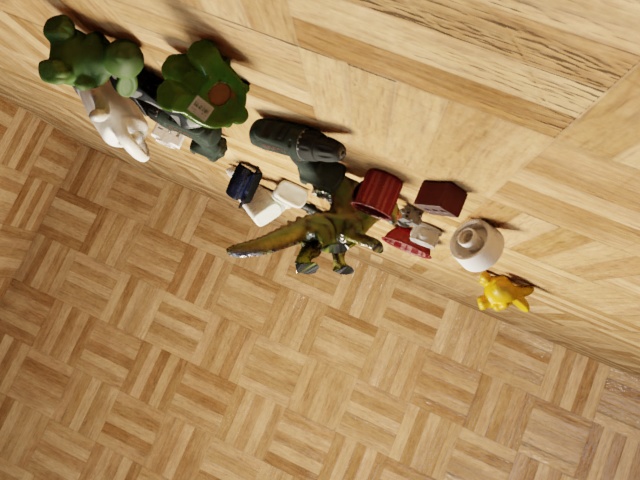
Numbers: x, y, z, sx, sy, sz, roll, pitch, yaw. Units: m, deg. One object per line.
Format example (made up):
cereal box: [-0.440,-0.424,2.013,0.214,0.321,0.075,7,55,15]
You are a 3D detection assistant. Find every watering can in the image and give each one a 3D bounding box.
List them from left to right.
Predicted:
watering can: [-0.454,-0.285,1.111,0.104,0.225,0.345,-31,-5,-6]

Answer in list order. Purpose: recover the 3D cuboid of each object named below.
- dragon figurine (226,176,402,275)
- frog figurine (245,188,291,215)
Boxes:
dragon figurine: [0.003,-0.057,1.141,0.410,0.248,0.119,5,-33,-16]
frog figurine: [-0.188,-0.151,1.937,0.158,0.125,0.135,-21,-39,25]
